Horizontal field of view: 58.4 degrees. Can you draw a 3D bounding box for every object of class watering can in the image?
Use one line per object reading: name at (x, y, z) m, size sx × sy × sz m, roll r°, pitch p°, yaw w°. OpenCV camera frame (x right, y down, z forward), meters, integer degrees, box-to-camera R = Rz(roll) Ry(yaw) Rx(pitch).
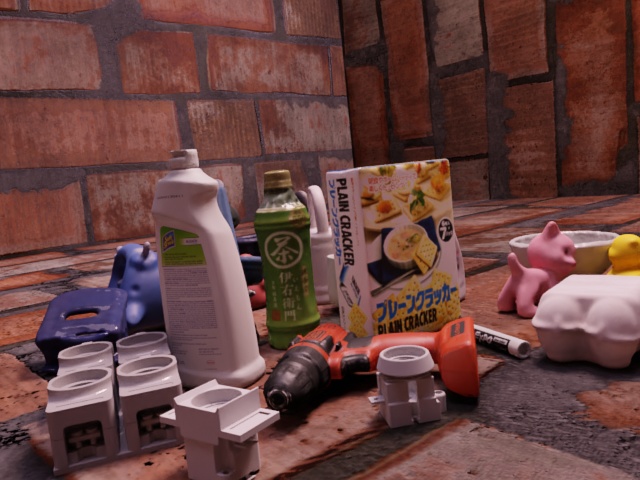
watering can at (0.009, 0.003, 0.976) m, size 0.173 × 0.194 × 0.100 m, roll -9°, pitch 8°, yaw -28°

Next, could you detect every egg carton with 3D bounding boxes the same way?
egg carton at (0.293, 0.080, 0.598) m, size 0.107 × 0.069 × 0.151 m, roll -1°, pitch 8°, yaw 39°

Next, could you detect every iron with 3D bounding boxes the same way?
iron at (-0.300, 0.068, 0.919) m, size 0.119 × 0.141 × 0.257 m, roll -10°, pitch 8°, yaw -33°

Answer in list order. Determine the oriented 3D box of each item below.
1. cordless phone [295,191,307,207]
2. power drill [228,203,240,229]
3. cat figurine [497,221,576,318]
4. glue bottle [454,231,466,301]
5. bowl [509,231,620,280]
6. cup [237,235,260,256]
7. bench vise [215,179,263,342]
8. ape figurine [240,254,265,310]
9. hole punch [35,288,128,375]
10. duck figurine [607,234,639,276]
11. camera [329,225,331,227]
cordless phone at (-0.030, -0.005, 1.127) m, size 0.094 × 0.185 × 0.147 m, roll -8°, pitch 7°, yaw -20°
power drill at (-0.211, 0.012, 1.037) m, size 0.075 × 0.208 × 0.230 m, roll -4°, pitch 7°, yaw 18°
cat figurine at (0.300, 0.034, 0.779) m, size 0.128 × 0.118 × 0.067 m, roll -9°, pitch 8°, yaw -28°
glue bottle at (0.182, 0.010, 0.852) m, size 0.037 × 0.173 × 0.078 m, roll -1°, pitch 8°, yaw 38°
bowl at (0.388, 0.032, 0.910) m, size 0.167 × 0.075 × 0.167 m, roll -6°, pitch 6°, yaw 1°
cup at (-0.136, 0.039, 1.231) m, size 0.092 × 0.095 × 0.117 m, roll -10°, pitch 8°, yaw -30°
bench vise at (-0.120, 0.025, 0.786) m, size 0.122 × 0.220 × 0.206 m, roll -9°, pitch 7°, yaw -26°
ape figurine at (-0.119, 0.069, 0.970) m, size 0.077 × 0.092 × 0.076 m, roll -3°, pitch 7°, yaw 21°
hole punch at (-0.301, 0.114, 0.742) m, size 0.109 × 0.091 × 0.101 m, roll -7°, pitch 7°, yaw -7°
duck figurine at (0.428, 0.036, 0.790) m, size 0.077 × 0.086 × 0.104 m, roll -5°, pitch 7°, yaw 6°
camera at (0.055, 0.016, 1.234) m, size 0.137 × 0.101 × 0.142 m, roll -9°, pitch 7°, yaw -24°
